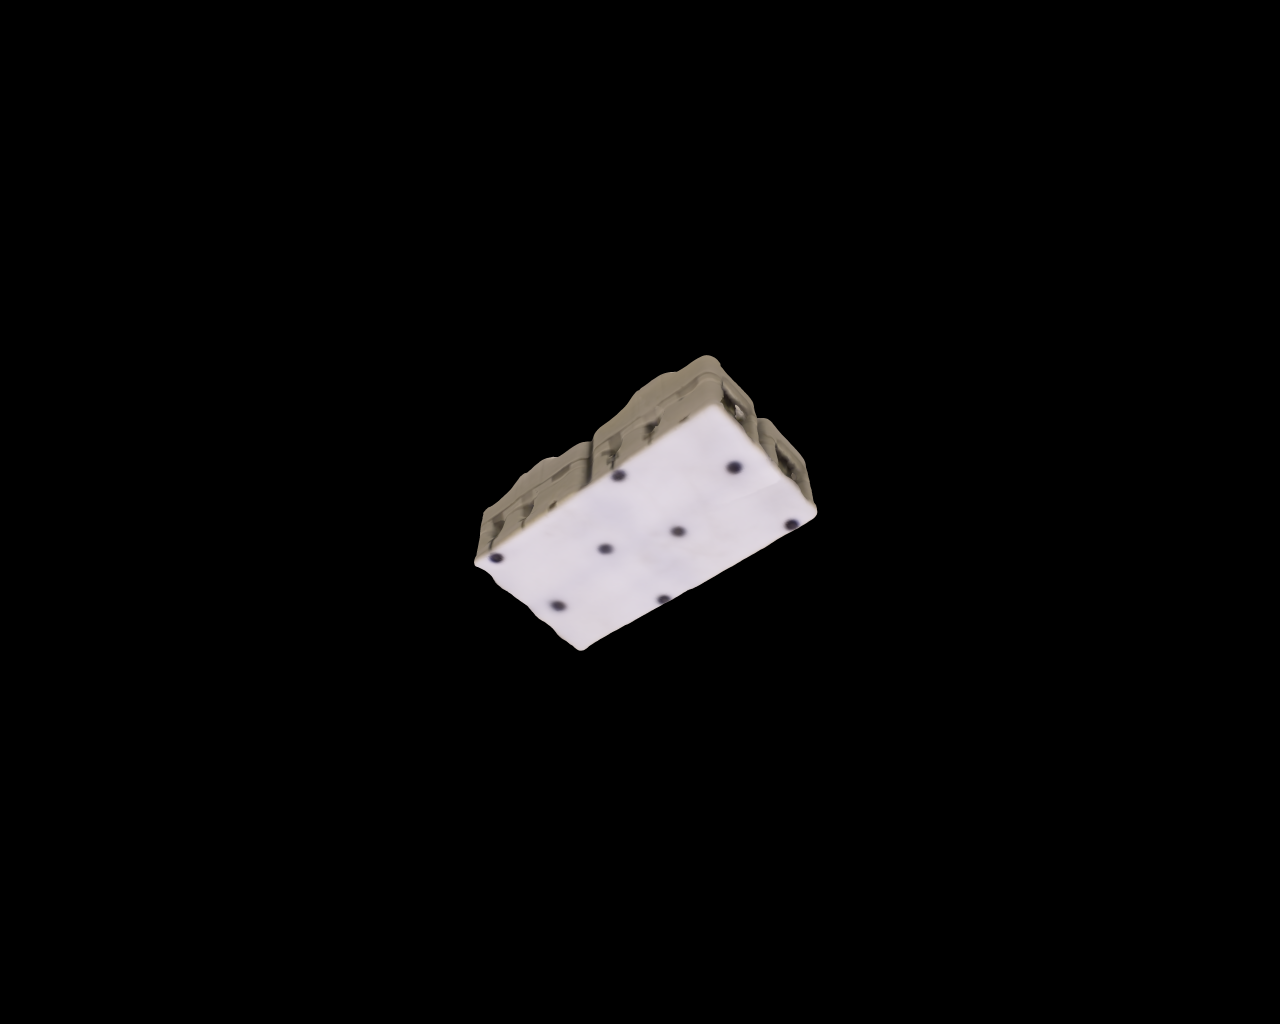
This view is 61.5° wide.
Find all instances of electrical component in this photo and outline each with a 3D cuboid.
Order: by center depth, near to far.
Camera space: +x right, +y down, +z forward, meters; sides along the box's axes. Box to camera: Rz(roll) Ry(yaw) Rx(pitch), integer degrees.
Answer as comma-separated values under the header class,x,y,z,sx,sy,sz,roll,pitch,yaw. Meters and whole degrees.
class,x,y,z,sx,sy,sz,roll,pitch,yaw
electrical component,0.001,-0.003,0.650,0.186,0.060,0.105,-33,-58,24
